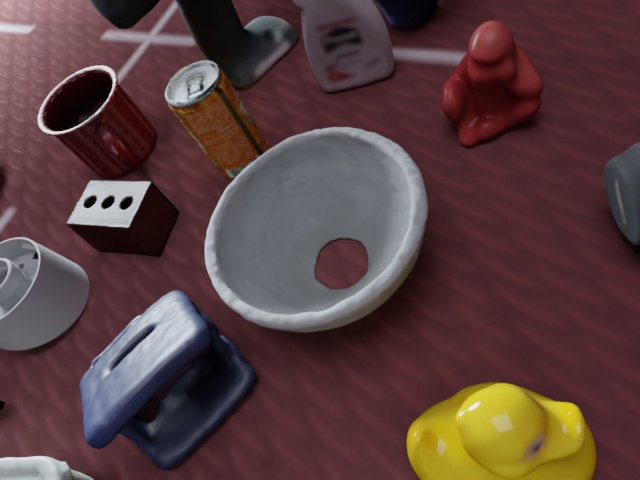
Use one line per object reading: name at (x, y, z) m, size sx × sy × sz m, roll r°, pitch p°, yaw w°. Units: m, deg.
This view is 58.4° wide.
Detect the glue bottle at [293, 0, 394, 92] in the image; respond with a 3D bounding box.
glue bottle at (0.010, -0.207, 0.499) m, size 0.078 × 0.174 × 0.037 m, roll -14°, pitch 55°, yaw 14°

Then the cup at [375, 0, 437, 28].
cup at (0.093, -0.255, 0.545) m, size 0.117 × 0.095 × 0.092 m, roll 4°, pitch 61°, yaw 25°

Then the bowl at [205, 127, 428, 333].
bowl at (0.004, 0.002, 0.428) m, size 0.167 × 0.075 × 0.167 m, roll -11°, pitch 55°, yaw 16°

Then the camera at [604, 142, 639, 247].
camera at (0.248, -0.060, 0.349) m, size 0.136 × 0.101 × 0.143 m, roll -17°, pitch 54°, yaw 12°

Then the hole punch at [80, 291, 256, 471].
hole punch at (-0.121, 0.093, 0.411) m, size 0.109 × 0.091 × 0.100 m, roll -45°, pitch 53°, yaw -10°

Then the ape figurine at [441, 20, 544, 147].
ape figurine at (0.134, -0.128, 0.447) m, size 0.077 × 0.092 × 0.076 m, roll 16°, pitch 66°, yaw 30°

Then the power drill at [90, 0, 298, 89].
power drill at (-0.104, -0.264, 0.561) m, size 0.230 × 0.209 × 0.075 m, roll -47°, pitch 53°, yaw -11°

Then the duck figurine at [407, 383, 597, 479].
duck figurine at (0.095, 0.108, 0.314) m, size 0.104 × 0.086 × 0.077 m, roll -8°, pitch 56°, yaw 18°
